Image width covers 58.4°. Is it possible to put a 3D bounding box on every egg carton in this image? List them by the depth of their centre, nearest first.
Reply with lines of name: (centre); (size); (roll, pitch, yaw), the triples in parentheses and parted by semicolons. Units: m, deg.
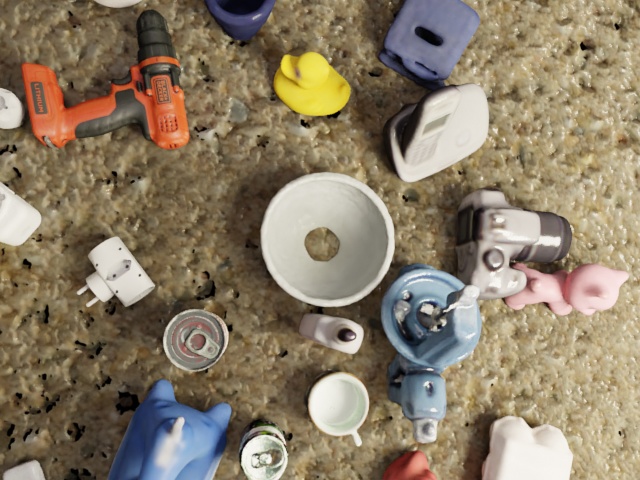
egg carton: (0.253, 0.303, 0.721); (0.107, 0.069, 0.150); (15, 81, -5)

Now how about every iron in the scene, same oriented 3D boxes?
iron: (-0.191, 0.295, 0.629); (0.118, 0.141, 0.258); (22, 80, -4)

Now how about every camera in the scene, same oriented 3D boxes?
camera: (0.256, 0.008, 0.746); (0.137, 0.100, 0.143); (5, 82, -6)

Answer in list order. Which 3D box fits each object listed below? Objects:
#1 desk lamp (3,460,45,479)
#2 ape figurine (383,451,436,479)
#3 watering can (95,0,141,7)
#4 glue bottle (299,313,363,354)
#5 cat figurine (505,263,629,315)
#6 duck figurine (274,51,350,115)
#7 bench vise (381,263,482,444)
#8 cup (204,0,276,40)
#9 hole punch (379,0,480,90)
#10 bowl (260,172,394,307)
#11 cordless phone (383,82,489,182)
desk lamp: (-0.336, 0.356, 0.566); (0.118, 0.213, 0.203); (-21, 85, -9)
ape figurine: (0.119, 0.299, 0.693); (0.076, 0.092, 0.078); (9, 81, -6)
watering can: (-0.263, -0.382, 0.686); (0.101, 0.194, 0.173); (8, 81, -6)
glue bottle: (0.020, 0.109, 0.666); (0.078, 0.173, 0.037); (17, 80, -4)
cat figurine: (0.321, 0.062, 0.738); (0.128, 0.117, 0.067); (6, 81, -6)
duck figurine: (-0.008, -0.212, 0.750); (0.104, 0.086, 0.077); (18, 80, -4)
bench vise: (0.142, 0.123, 0.655); (0.121, 0.219, 0.207); (-13, 84, -8)
cup: (-0.115, -0.311, 0.746); (0.118, 0.095, 0.092); (36, 80, -1)
hole punch: (0.147, -0.273, 0.776); (0.108, 0.091, 0.101); (28, 80, -3)
bowl: (0.007, 0.003, 0.728); (0.167, 0.074, 0.167); (1, 82, -7)
cordless phone: (0.160, -0.151, 0.713); (0.148, 0.185, 0.094); (-29, 86, -10)
